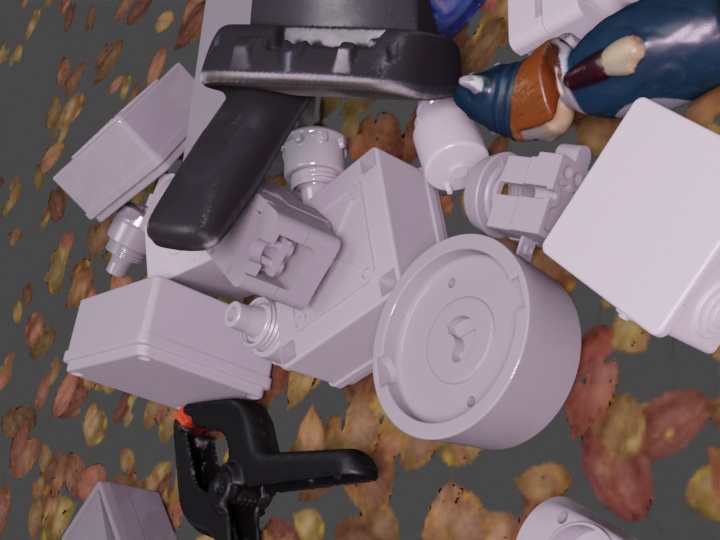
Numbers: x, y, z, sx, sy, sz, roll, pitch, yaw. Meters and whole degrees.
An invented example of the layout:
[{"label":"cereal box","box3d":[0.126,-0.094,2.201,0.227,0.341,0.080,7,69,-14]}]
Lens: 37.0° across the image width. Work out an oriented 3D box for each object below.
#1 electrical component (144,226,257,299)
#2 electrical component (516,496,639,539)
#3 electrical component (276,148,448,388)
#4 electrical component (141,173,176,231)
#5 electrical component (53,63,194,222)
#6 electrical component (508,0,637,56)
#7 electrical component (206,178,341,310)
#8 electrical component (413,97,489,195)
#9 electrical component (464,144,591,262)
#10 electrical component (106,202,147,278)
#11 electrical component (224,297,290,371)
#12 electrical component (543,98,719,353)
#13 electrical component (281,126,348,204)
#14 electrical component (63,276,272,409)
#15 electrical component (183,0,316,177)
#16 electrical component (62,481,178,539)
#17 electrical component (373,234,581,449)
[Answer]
[{"label":"electrical component","box3d":[-0.093,-0.016,0.752,0.100,0.100,0.048,-21,70,43]},{"label":"electrical component","box3d":[0.102,0.152,0.475,0.077,0.044,0.079,25,92,53]},{"label":"electrical component","box3d":[0.000,0.000,0.664,0.109,0.056,0.108,-36,47,35]},{"label":"electrical component","box3d":[-0.129,-0.041,0.841,0.089,0.056,0.050,18,87,53]},{"label":"electrical component","box3d":[-0.188,-0.107,0.908,0.109,0.056,0.108,-30,20,38]},{"label":"electrical component","box3d":[0.121,-0.163,0.605,0.056,0.050,0.089,-22,56,43]},{"label":"electrical component","box3d":[-0.056,-0.020,0.647,0.050,0.056,0.089,-59,38,11]},{"label":"electrical component","box3d":[0.052,-0.084,0.657,0.040,0.040,0.078,-42,44,30]},{"label":"electrical component","box3d":[0.091,-0.038,0.584,0.055,0.048,0.066,13,83,45]},{"label":"electrical component","box3d":[-0.198,-0.024,0.926,0.043,0.043,0.062,38,104,52]},{"label":"electrical component","box3d":[-0.060,0.038,0.713,0.048,0.062,0.048,-26,54,41]},{"label":"electrical component","box3d":[0.148,-0.020,0.502,0.099,0.048,0.099,-59,38,11]},{"label":"electrical component","box3d":[-0.031,-0.065,0.746,0.048,0.048,0.062,-22,63,43]},{"label":"electrical component","box3d":[-0.132,0.054,0.754,0.109,0.109,0.056,-15,58,46]},{"label":"electrical component","box3d":[-0.077,-0.152,0.829,0.089,0.062,0.150,-20,58,44]},{"label":"electrical component","box3d":[-0.175,0.198,0.773,0.061,0.061,0.096,-55,39,15]},{"label":"electrical component","box3d":[0.065,0.042,0.561,0.108,0.060,0.108,-26,53,41]}]
